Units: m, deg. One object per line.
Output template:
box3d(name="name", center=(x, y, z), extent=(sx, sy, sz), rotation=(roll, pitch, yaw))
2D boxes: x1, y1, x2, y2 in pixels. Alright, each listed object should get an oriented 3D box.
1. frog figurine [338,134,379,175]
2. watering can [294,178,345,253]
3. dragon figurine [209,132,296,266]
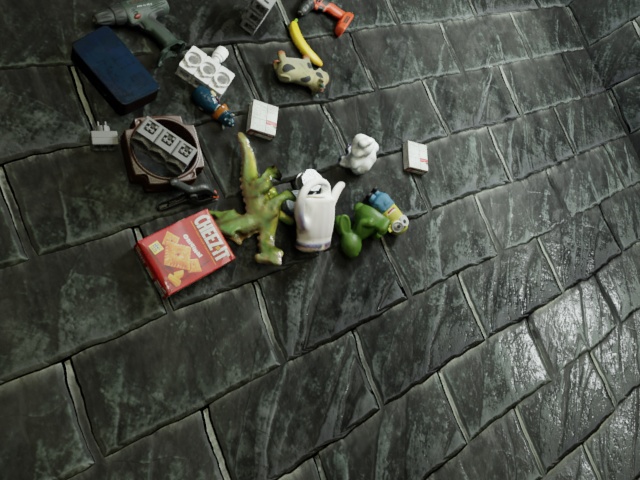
box3d(name="frog figurine", center=(0.147, -0.292, 1.717), extent=(0.139, 0.157, 0.122), rotation=(-37, 96, -32))
box3d(name="watering can", center=(0.005, -0.080, 1.580), extent=(0.350, 0.104, 0.223), rotation=(-18, 115, -66))
box3d(name="dragon figurine", center=(-0.213, -0.104, 1.504), extent=(0.245, 0.120, 0.412), rotation=(-32, 81, -24))
